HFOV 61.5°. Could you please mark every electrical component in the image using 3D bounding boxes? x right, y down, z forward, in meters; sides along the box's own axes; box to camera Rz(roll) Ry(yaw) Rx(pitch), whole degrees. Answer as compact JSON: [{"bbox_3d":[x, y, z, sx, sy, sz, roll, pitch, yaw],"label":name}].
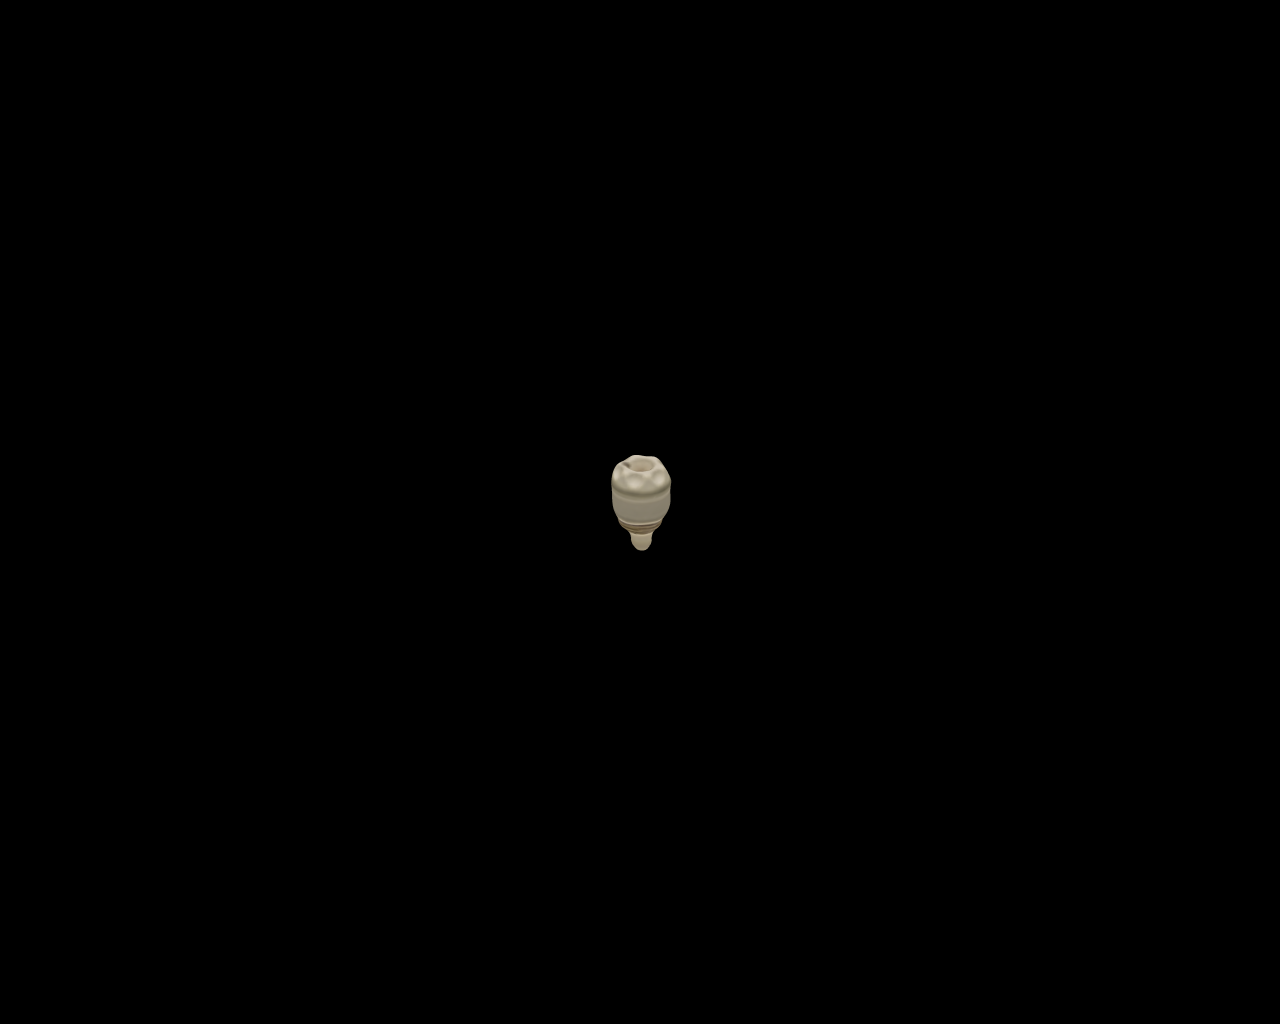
[{"bbox_3d":[0.001,-0.003,0.650,0.035,0.061,0.035,0,32,0],"label":"electrical component"}]
